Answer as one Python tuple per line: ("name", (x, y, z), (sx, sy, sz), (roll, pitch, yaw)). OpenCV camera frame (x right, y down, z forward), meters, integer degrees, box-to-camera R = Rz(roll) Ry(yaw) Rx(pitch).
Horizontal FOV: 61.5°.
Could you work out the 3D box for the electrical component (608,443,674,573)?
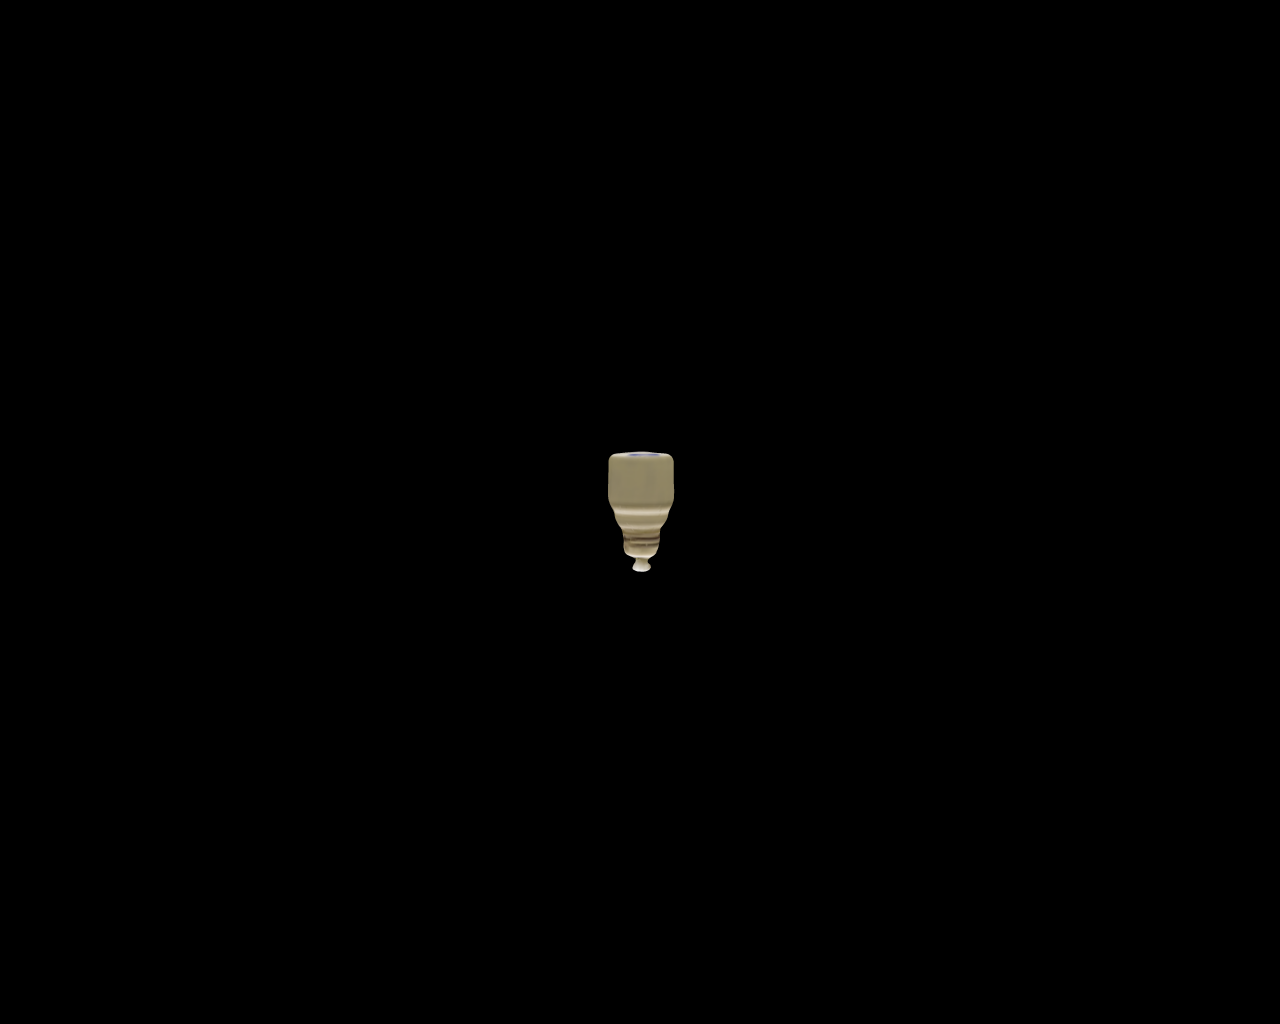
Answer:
("electrical component", (0.001, -0.003, 0.650), (0.040, 0.078, 0.040), (0, 4, 0))
